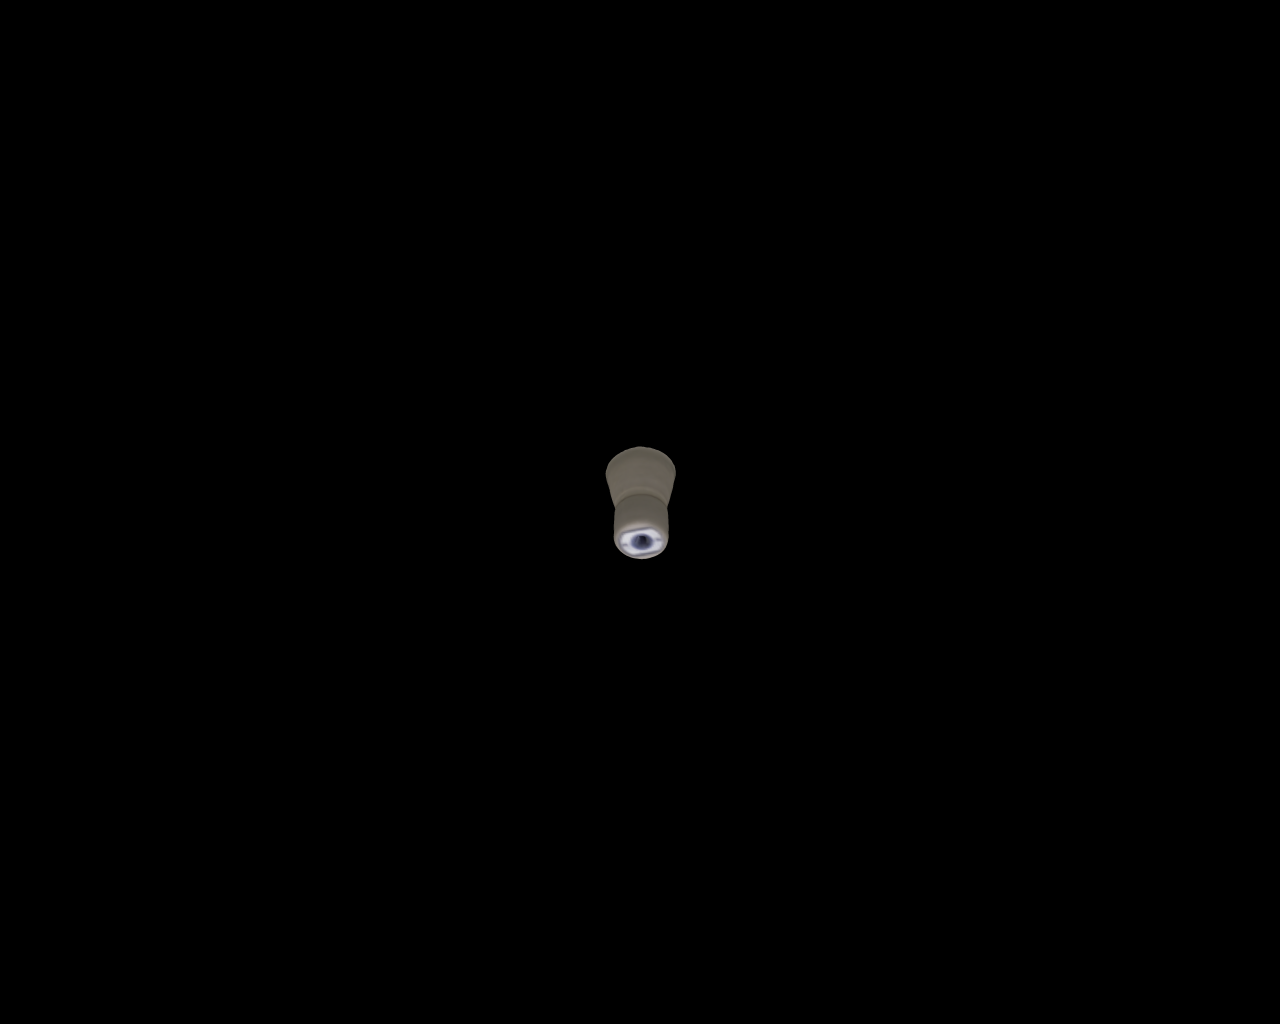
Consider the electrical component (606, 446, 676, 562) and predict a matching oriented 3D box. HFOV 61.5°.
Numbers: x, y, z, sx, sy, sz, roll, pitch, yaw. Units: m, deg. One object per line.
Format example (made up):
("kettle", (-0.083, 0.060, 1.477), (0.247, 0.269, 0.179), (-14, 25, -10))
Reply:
("electrical component", (0.001, -0.003, 0.650), (0.044, 0.044, 0.065), (0, 44, 0))
